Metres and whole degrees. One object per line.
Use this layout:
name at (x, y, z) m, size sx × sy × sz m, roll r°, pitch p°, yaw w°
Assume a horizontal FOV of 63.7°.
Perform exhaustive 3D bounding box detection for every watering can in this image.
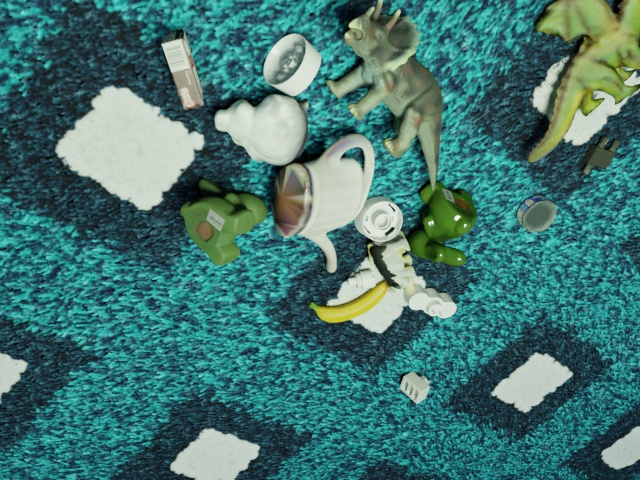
watering can at (0.003, -0.052, 1.038) m, size 0.226 × 0.105 × 0.340 m, roll -11°, pitch 129°, yaw -38°

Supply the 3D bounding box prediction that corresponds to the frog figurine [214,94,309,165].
frog figurine at (-0.106, -0.204, 0.929) m, size 0.159 × 0.125 × 0.134 m, roll 5°, pitch 147°, yaw -28°

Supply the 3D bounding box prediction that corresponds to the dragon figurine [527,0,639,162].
dragon figurine at (0.517, -0.366, 1.016) m, size 0.408 × 0.124 × 0.241 m, roll -43°, pitch 103°, yaw 10°
